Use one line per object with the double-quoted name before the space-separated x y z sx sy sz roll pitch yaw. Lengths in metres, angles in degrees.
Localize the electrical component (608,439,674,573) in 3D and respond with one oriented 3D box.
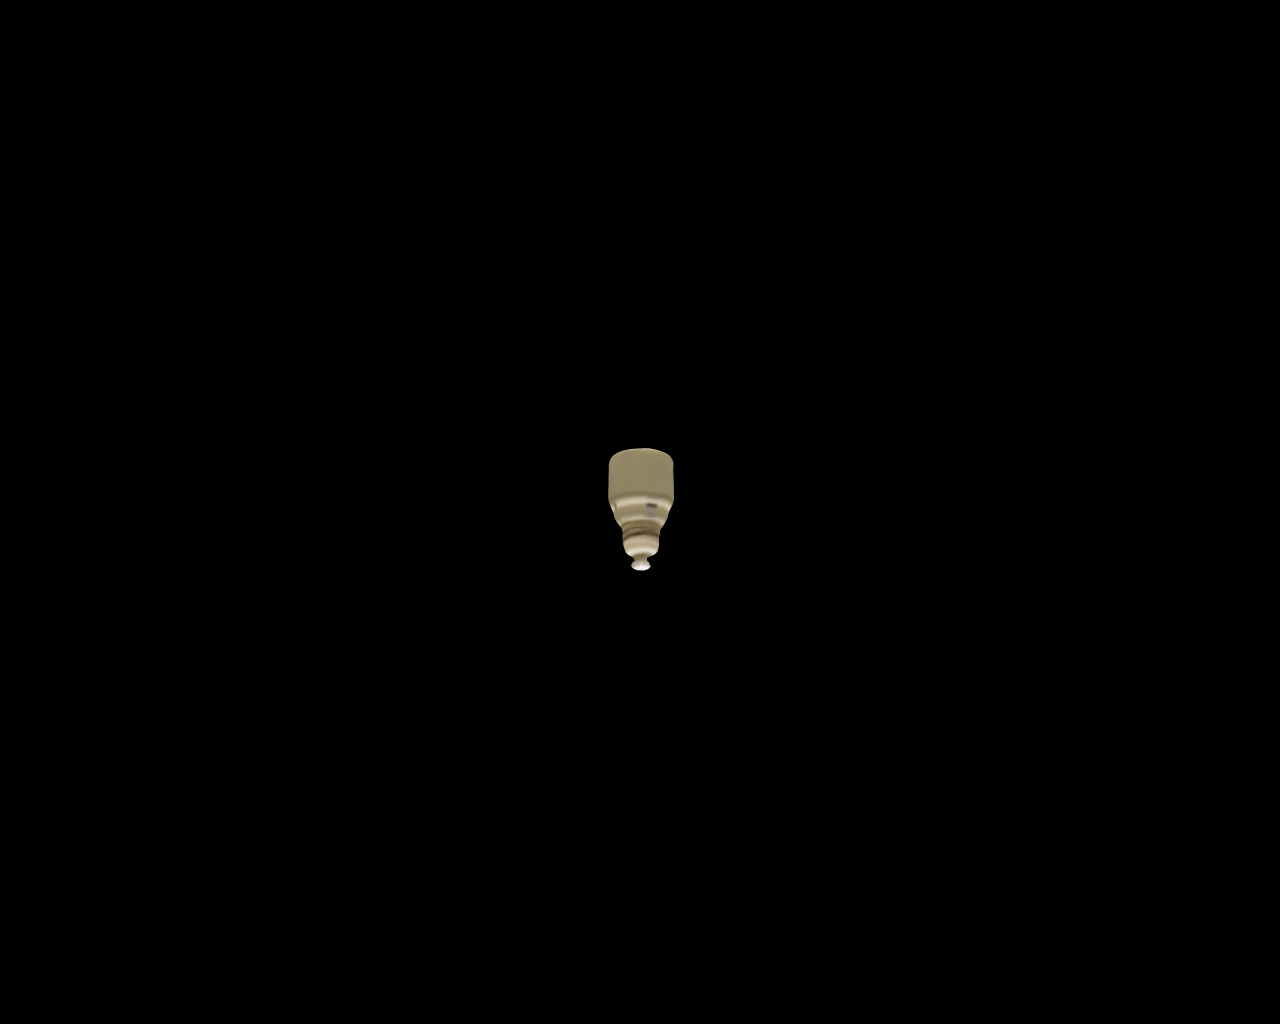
"electrical component" 0.001 -0.003 0.650 0.040 0.078 0.040 0 -17 0
